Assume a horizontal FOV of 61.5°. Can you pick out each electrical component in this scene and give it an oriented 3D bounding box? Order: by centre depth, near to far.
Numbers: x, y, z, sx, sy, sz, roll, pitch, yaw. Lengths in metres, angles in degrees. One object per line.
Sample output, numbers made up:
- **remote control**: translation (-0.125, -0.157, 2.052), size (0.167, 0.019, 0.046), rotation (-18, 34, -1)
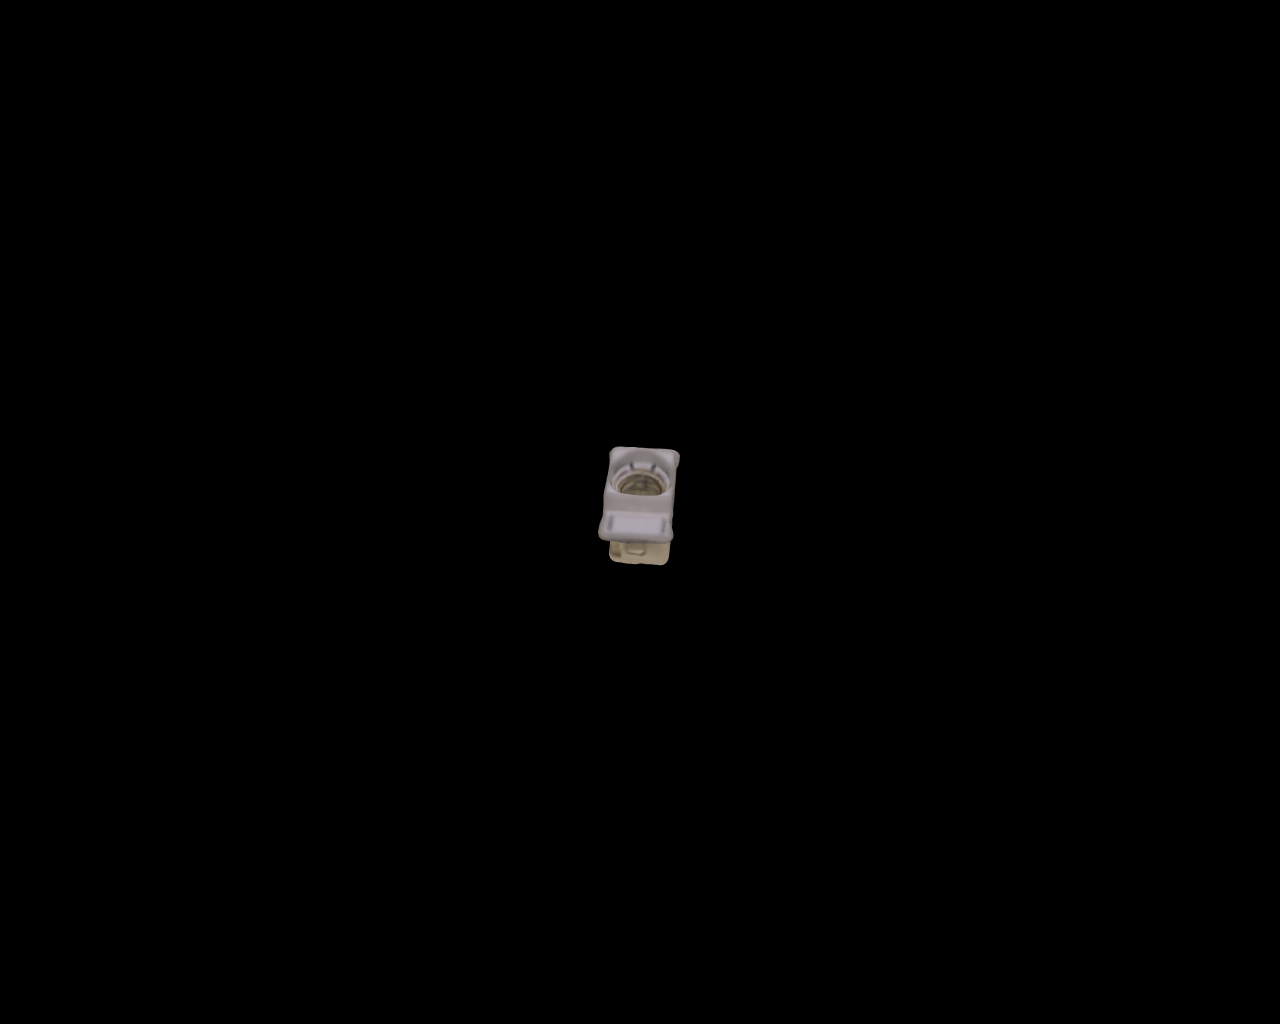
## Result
- **electrical component**: translation (0.001, -0.003, 0.650), size (0.042, 0.063, 0.081), rotation (4, 44, 4)
